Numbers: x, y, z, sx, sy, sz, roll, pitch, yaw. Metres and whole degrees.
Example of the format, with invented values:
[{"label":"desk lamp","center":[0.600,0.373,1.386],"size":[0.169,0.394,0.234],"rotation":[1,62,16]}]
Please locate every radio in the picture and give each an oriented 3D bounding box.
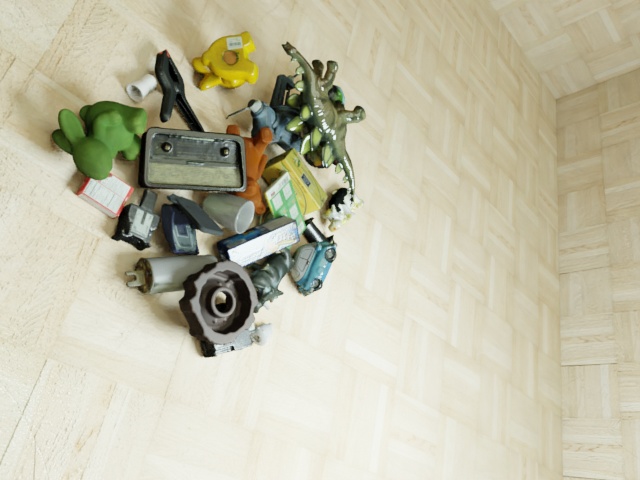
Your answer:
[{"label":"radio","center":[-0.279,-0.175,1.191],"size":[0.229,0.073,0.131],"rotation":[0,92,-30]}]

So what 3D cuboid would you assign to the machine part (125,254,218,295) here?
[{"label":"machine part","center":[-0.302,0.071,1.150],"size":[0.243,0.079,0.079],"rotation":[-3,80,-46]}]

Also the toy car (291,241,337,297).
[{"label":"toy car","center":[-0.028,0.065,1.437],"size":[0.103,0.109,0.161],"rotation":[29,73,-9]}]

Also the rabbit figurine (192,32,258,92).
[{"label":"rabbit figurine","center":[-0.229,-0.419,1.339],"size":[0.162,0.173,0.121],"rotation":[-18,91,-4]}]

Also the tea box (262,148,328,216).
[{"label":"tea box","center":[-0.069,-0.150,1.447],"size":[0.169,0.098,0.068],"rotation":[52,39,-21]}]

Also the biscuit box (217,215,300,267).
[{"label":"biscuit box","center":[-0.147,0.006,1.300],"size":[0.203,0.059,0.062],"rotation":[-25,121,-30]}]

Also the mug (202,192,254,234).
[{"label":"mug","center":[-0.217,-0.067,1.268],"size":[0.081,0.107,0.109],"rotation":[-62,164,-17]}]

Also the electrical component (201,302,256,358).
[{"label":"electrical component","center":[-0.210,0.198,1.223],"size":[0.134,0.058,0.115],"rotation":[-6,85,-48]}]

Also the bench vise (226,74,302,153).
[{"label":"bench vise","center":[-0.112,-0.351,1.440],"size":[0.223,0.129,0.240],"rotation":[28,63,-41]}]

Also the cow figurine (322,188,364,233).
[{"label":"cow figurine","center":[0.056,-0.094,1.584],"size":[0.098,0.068,0.167],"rotation":[49,40,-6]}]

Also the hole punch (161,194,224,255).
[{"label":"hole punch","center":[-0.292,-0.030,1.175],"size":[0.116,0.092,0.142],"rotation":[49,11,15]}]

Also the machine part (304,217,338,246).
[{"label":"machine part","center":[-0.003,-0.005,1.522],"size":[0.138,0.039,0.084],"rotation":[48,56,-28]}]

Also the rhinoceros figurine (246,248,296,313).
[{"label":"rhinoceros figurine","center":[-0.131,0.096,1.332],"size":[0.190,0.073,0.112],"rotation":[-57,133,-41]}]

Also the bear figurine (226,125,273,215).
[{"label":"bear figurine","center":[-0.182,-0.166,1.320],"size":[0.120,0.132,0.196],"rotation":[3,70,-18]}]

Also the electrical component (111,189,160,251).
[{"label":"electrical component","center":[-0.380,-0.046,1.124],"size":[0.074,0.048,0.119],"rotation":[26,60,-40]}]

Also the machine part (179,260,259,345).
[{"label":"machine part","center":[-0.214,0.131,1.142],"size":[0.179,0.056,0.179],"rotation":[8,79,-46]}]

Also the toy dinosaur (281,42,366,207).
[{"label":"toy dinosaur","center":[0.017,-0.302,1.422],"size":[0.198,0.105,0.470],"rotation":[-47,123,-20]}]

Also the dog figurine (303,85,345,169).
[{"label":"dog figurine","center":[0.019,-0.312,1.544],"size":[0.108,0.191,0.219],"rotation":[0,63,-53]}]

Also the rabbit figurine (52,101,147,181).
[{"label":"rabbit figurine","center":[-0.432,-0.197,1.046],"size":[0.159,0.121,0.170],"rotation":[26,45,-21]}]
